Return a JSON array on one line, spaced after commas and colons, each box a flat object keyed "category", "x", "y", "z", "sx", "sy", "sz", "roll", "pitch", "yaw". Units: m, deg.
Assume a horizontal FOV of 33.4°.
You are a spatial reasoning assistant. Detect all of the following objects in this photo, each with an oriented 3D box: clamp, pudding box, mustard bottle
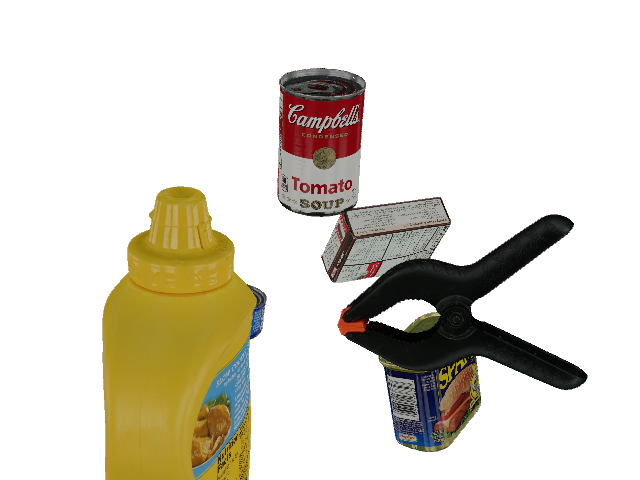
[{"category": "clamp", "x": 0.101, "y": 0.058, "z": 0.733, "sx": 0.171, "sy": 0.120, "sz": 0.039, "roll": -14, "pitch": 3, "yaw": 13}, {"category": "pudding box", "x": 0.066, "y": 0.000, "z": 1.092, "sx": 0.113, "sy": 0.039, "sz": 0.090, "roll": -10, "pitch": -30, "yaw": -22}, {"category": "mustard bottle", "x": -0.057, "y": 0.071, "z": 0.437, "sx": 0.058, "sy": 0.192, "sz": 0.096, "roll": 8, "pitch": 23, "yaw": 11}]

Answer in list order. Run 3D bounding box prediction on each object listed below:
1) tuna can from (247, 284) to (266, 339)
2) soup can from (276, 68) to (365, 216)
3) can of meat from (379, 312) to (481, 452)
[{"category": "tuna can", "x": -0.094, "y": 0.064, "z": 0.992, "sx": 0.086, "sy": 0.034, "sz": 0.086, "roll": 7, "pitch": 15, "yaw": -2}, {"category": "soup can", "x": -0.001, "y": -0.078, "z": 0.852, "sx": 0.068, "sy": 0.102, "sz": 0.068, "roll": 2, "pitch": 27, "yaw": -1}, {"category": "can of meat", "x": 0.099, "y": 0.122, "z": 0.927, "sx": 0.058, "sy": 0.084, "sz": 0.101, "roll": 5, "pitch": 24, "yaw": 33}]
